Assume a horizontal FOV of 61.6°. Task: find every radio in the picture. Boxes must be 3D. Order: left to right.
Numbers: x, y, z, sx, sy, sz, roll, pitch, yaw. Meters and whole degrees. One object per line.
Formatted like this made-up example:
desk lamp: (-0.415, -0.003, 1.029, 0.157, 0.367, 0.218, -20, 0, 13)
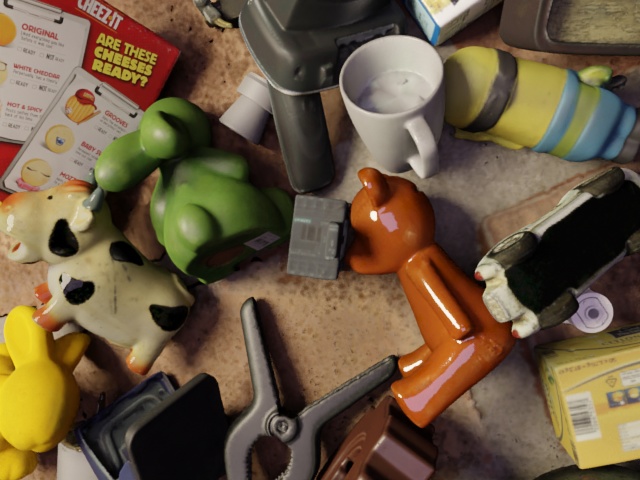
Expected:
radio: (0.269, -0.213, 0.418, 0.230, 0.073, 0.131, -2, 113, -7)

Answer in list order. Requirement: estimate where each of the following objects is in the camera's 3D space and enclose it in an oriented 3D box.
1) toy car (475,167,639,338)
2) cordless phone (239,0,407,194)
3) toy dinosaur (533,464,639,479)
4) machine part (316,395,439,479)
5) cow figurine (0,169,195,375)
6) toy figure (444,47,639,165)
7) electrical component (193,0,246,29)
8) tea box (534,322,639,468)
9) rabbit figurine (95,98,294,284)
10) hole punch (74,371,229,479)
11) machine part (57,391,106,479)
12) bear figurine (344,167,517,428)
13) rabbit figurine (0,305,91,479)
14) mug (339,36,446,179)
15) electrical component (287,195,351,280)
toy car: (0.212, 0.005, 0.452, 0.202, 0.056, 0.073, -32, 88, -21)
cordless phone: (0.016, -0.142, 0.494, 0.146, 0.089, 0.184, -25, 121, -26)
toy dinosaur: (0.228, 0.273, 0.476, 0.405, 0.131, 0.192, -30, 90, 2)
machine part: (0.032, 0.218, 0.467, 0.056, 0.179, 0.179, 38, 97, 6)
cow figurine: (-0.199, 0.025, 0.491, 0.127, 0.086, 0.194, -48, 123, -1)
toy figure: (0.190, -0.117, 0.464, 0.180, 0.089, 0.082, 20, 89, 8)
electrical component: (-0.069, -0.239, 0.511, 0.102, 0.045, 0.078, -10, 94, 8)
tea box: (0.293, 0.128, 0.477, 0.170, 0.068, 0.098, -13, 93, 7)
rabbit figurine: (-0.126, -0.056, 0.490, 0.121, 0.159, 0.170, -33, 74, 17)
hole punch: (-0.152, 0.195, 0.511, 0.092, 0.142, 0.115, -3, 106, 31)
machine part: (-0.229, 0.275, 0.548, 0.079, 0.079, 0.243, 5, 95, 7)
bear figurine: (0.075, 0.039, 0.475, 0.132, 0.120, 0.196, -42, 86, 11)
rabbit figurine: (-0.283, 0.153, 0.516, 0.173, 0.121, 0.162, -12, 47, 39)
mug: (0.073, -0.097, 0.454, 0.081, 0.107, 0.110, -31, 63, 0)
electrical component: (-0.001, -0.001, 0.480, 0.048, 0.119, 0.074, 7, 97, 8)
